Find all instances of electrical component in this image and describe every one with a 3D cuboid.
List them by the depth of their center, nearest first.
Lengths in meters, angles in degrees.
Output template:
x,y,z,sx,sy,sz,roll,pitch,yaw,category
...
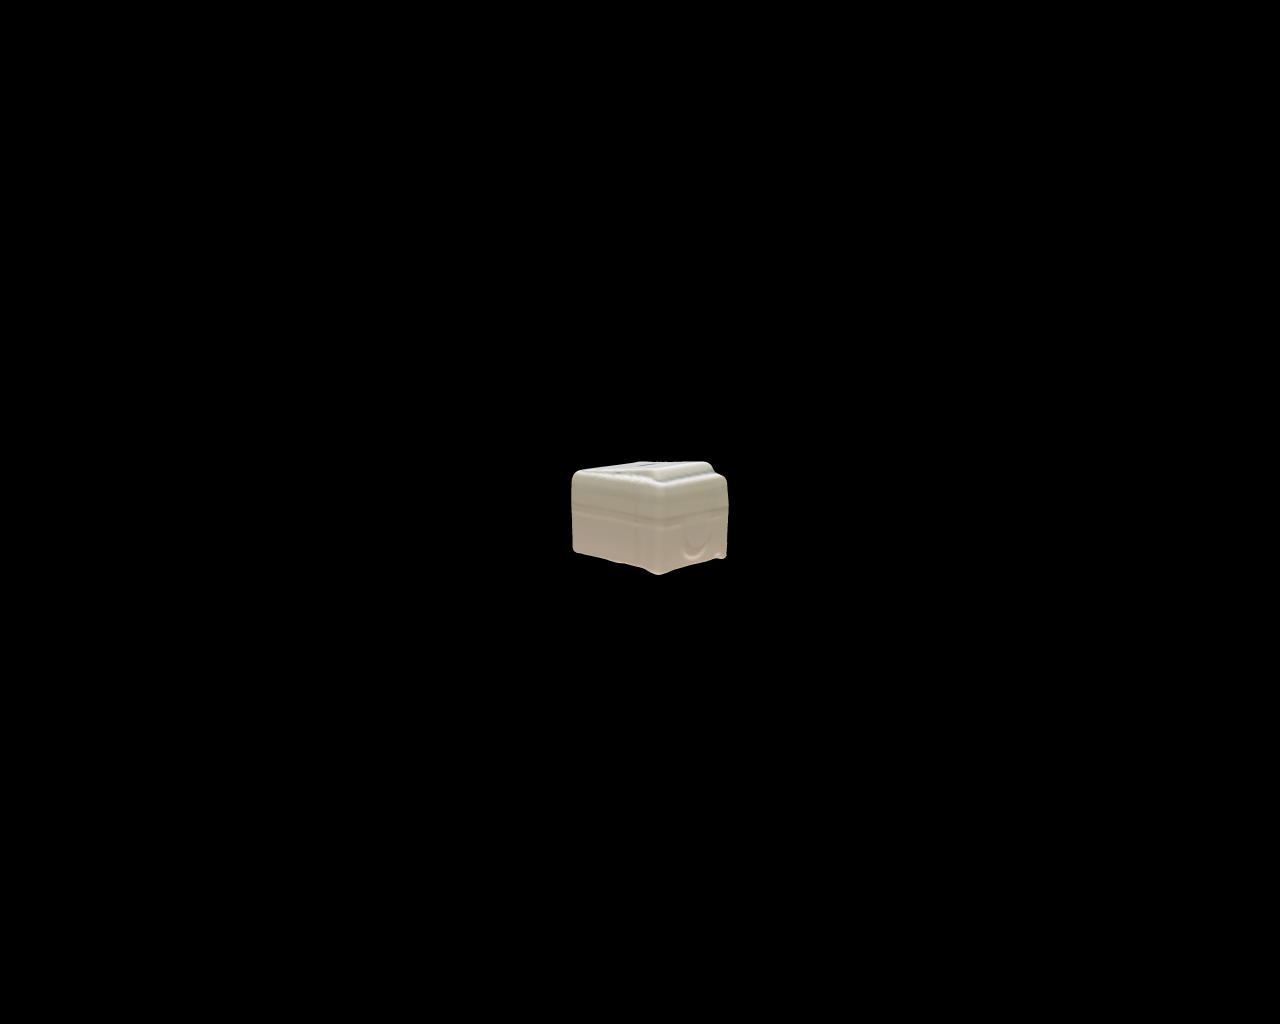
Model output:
x,y,z,sx,sy,sz,roll,pitch,yaw,category
0.001,-0.003,0.650,0.062,0.061,0.096,-10,15,-42,electrical component
